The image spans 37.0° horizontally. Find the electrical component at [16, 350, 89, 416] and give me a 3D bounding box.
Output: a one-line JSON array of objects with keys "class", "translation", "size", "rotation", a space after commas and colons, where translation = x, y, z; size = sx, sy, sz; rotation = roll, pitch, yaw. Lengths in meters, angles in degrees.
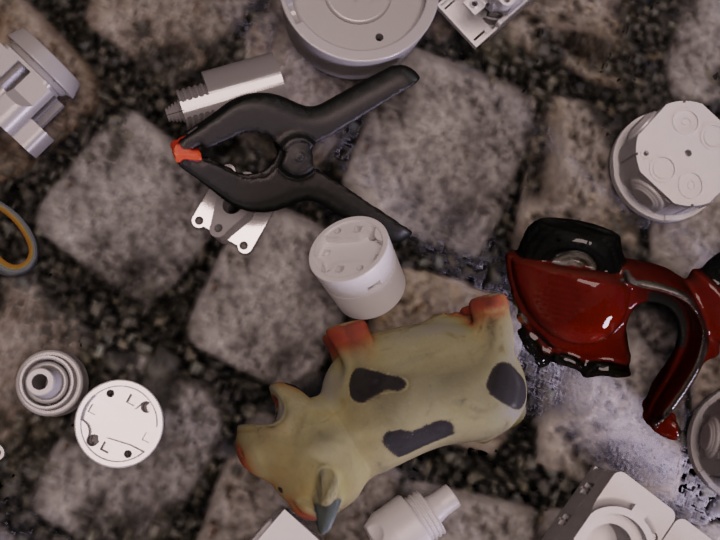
[{"class": "electrical component", "translation": [-0.200, 0.072, 0.691], "size": [0.043, 0.062, 0.043], "rotation": [1, 83, -5]}]

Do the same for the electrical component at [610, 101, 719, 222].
[{"class": "electrical component", "translation": [0.221, -0.076, 0.756], "size": [0.080, 0.051, 0.080], "rotation": [1, 83, -5]}]

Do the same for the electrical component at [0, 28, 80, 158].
[{"class": "electrical component", "translation": [-0.226, -0.123, 0.717], "size": [0.078, 0.058, 0.057], "rotation": [43, 84, 2]}]

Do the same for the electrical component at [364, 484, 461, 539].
[{"class": "electrical component", "translation": [0.037, 0.167, 0.711], "size": [0.062, 0.043, 0.043], "rotation": [-34, 87, -10]}]

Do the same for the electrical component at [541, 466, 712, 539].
[{"class": "electrical component", "translation": [0.198, 0.211, 0.711], "size": [0.150, 0.061, 0.089], "rotation": [38, 81, 0]}]

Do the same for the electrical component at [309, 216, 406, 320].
[{"class": "electrical component", "translation": [0.000, 0.000, 0.716], "size": [0.055, 0.047, 0.055], "rotation": [-13, 48, 15]}]

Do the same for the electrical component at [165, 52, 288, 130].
[{"class": "electrical component", "translation": [-0.093, -0.117, 0.735], "size": [0.081, 0.043, 0.043], "rotation": [-18, 85, -7]}]

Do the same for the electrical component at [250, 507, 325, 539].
[{"class": "electrical component", "translation": [-0.015, 0.252, 0.686], "size": [0.186, 0.060, 0.105], "rotation": [42, 81, 1]}]

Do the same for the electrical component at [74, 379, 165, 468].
[{"class": "electrical component", "translation": [-0.154, 0.099, 0.699], "size": [0.055, 0.047, 0.055], "rotation": [1, 83, -5]}]

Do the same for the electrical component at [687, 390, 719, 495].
[{"class": "electrical component", "translation": [0.270, 0.119, 0.735], "size": [0.080, 0.051, 0.080], "rotation": [1, 83, -5]}]

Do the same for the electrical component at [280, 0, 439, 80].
[{"class": "electrical component", "translation": [-0.003, -0.184, 0.743], "size": [0.108, 0.060, 0.108], "rotation": [1, 80, -5]}]

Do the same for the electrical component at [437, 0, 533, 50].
[{"class": "electrical component", "translation": [0.099, -0.200, 0.754], "size": [0.081, 0.064, 0.042], "rotation": [-43, 89, -9]}]
